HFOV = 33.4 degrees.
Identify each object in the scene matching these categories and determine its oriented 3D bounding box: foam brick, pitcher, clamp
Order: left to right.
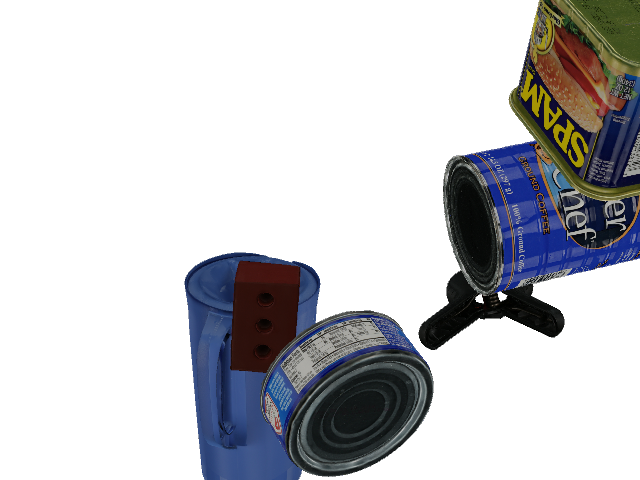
[{"bbox_3d":[-0.074,0.147,1.087,0.149,0.243,0.145,-10,27,-24],"label":"pitcher"},{"bbox_3d":[-0.044,0.062,0.868,0.053,0.078,0.051,3,16,0],"label":"foam brick"},{"bbox_3d":[0.161,0.053,0.954,0.120,0.039,0.171,1,22,17],"label":"clamp"}]

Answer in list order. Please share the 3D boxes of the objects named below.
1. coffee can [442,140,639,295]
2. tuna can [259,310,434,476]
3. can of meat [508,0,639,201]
[{"bbox_3d":[0.172,-0.025,0.771,0.140,0.103,0.103,-12,2,-11],"label":"coffee can"},{"bbox_3d":[0.014,0.080,0.545,0.086,0.086,0.034,0,34,-31],"label":"tuna can"},{"bbox_3d":[0.149,-0.086,0.562,0.057,0.084,0.102,-12,48,-16],"label":"can of meat"}]
